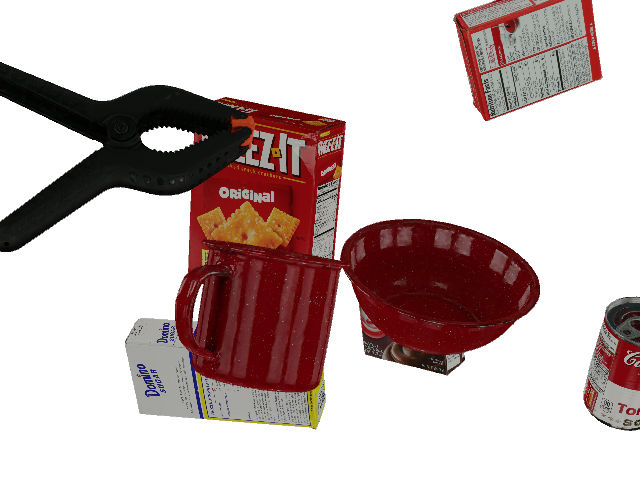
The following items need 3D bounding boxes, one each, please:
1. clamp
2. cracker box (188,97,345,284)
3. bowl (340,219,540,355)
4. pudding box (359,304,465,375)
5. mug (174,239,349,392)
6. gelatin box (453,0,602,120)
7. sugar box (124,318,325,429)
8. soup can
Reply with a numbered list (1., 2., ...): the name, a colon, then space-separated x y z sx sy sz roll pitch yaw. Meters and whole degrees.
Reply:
1. clamp: -0.152 -0.064 0.790 0.209 0.164 0.036 0 -31 -11
2. cracker box: -0.066 -0.041 1.215 0.164 0.214 0.072 15 22 26
3. bowl: 0.093 0.044 0.864 0.162 0.055 0.162 6 29 -4
4. pudding box: 0.093 0.082 1.107 0.114 0.090 0.039 8 25 40
5. mug: -0.042 0.046 0.652 0.093 0.081 0.117 10 1 39
6. gelatin box: 0.141 -0.131 0.724 0.089 0.073 0.030 -20 37 2
7. sugar box: -0.087 0.123 0.992 0.176 0.093 0.048 5 36 12
8. soup can: 0.277 0.111 0.953 0.068 0.102 0.068 3 35 -2
